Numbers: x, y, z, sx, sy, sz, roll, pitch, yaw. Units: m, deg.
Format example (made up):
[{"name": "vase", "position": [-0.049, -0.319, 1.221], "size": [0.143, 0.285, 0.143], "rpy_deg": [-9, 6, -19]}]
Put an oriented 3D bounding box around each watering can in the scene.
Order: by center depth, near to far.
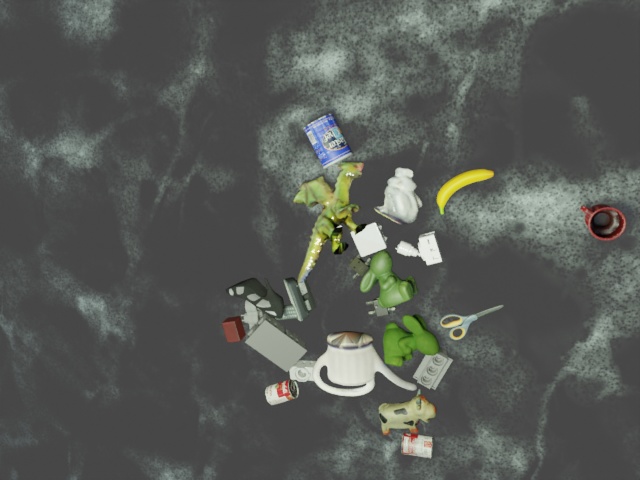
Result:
[{"name": "watering can", "position": [0.146, 0.412, 1.711], "size": [0.347, 0.105, 0.222], "rpy_deg": [-2, 102, 3]}]

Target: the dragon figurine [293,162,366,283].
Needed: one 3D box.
[{"name": "dragon figurine", "position": [0.005, -0.082, 1.632], "size": [0.407, 0.121, 0.247], "rpy_deg": [-46, 58, 12]}]

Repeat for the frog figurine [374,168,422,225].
[{"name": "frog figurine", "position": [0.254, -0.131, 1.553], "size": [0.136, 0.124, 0.158], "rpy_deg": [23, 101, -25]}]
